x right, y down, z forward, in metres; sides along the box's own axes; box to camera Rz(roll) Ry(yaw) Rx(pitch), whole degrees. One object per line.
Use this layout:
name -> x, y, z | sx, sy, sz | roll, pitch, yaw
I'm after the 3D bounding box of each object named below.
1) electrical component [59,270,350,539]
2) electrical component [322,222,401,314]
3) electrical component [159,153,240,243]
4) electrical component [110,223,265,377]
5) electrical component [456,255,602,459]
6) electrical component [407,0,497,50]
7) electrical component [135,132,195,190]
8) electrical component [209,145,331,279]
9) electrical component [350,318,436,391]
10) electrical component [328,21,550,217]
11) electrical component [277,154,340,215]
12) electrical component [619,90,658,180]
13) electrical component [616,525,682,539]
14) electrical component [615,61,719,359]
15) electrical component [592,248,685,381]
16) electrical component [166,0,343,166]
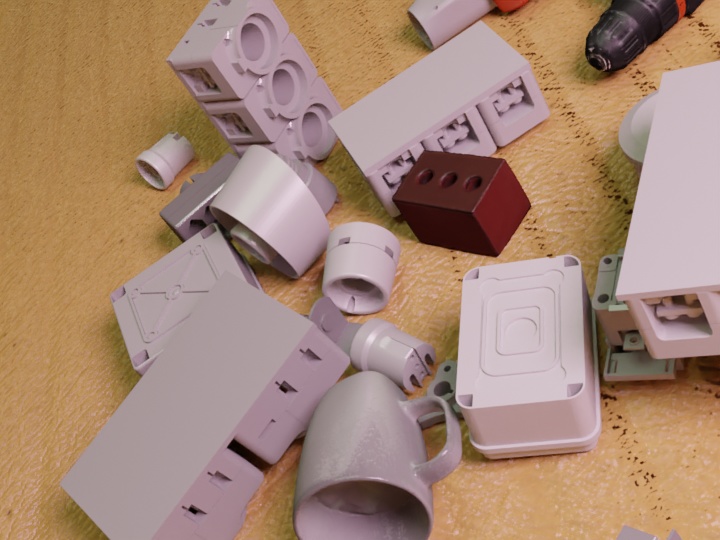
electrical component -> -0.103, 0.106, 0.734 | 0.105, 0.060, 0.186 | 28, 77, 45
electrical component -> 0.000, 0.000, 0.792 | 0.055, 0.055, 0.047 | -11, 49, 26
electrical component -> -0.135, -0.062, 0.952 | 0.083, 0.047, 0.076 | -43, 40, -10
electrical component -> -0.131, 0.034, 0.846 | 0.109, 0.056, 0.108 | -35, 39, 0
electrical component -> 0.104, 0.053, 0.656 | 0.078, 0.057, 0.113 | -8, 46, 18
electrical component -> 0.080, -0.249, 0.993 | 0.077, 0.043, 0.079 | -35, 39, 0
electrical component -> -0.188, -0.107, 1.041 | 0.040, 0.040, 0.046 | 14, 53, 42
electrical component -> -0.068, -0.042, 0.846 | 0.099, 0.099, 0.064 | 26, 74, 47
electrical component -> 0.023, 0.058, 0.730 | 0.046, 0.040, 0.040 | 21, 64, 38
electrical component -> 0.064, -0.118, 0.859 | 0.150, 0.061, 0.089 | -33, 39, 2
electrical component -> -0.054, -0.072, 0.886 | 0.040, 0.078, 0.040 | -29, 41, 29
electrical component -> 0.220, -0.086, 0.727 | 0.080, 0.051, 0.080 | -19, 42, 18
electrical component -> 0.151, 0.162, 0.532 | 0.055, 0.048, 0.066 | 10, 56, 50
electrical component -> 0.215, -0.039, 0.589 | 0.105, 0.060, 0.186 | -8, 42, 33
electrical component -> 0.168, 0.024, 0.644 | 0.042, 0.063, 0.081 | -7, 47, 31
electrical component -> -0.083, -0.156, 0.929 | 0.062, 0.150, 0.089 | 3, 52, 38
